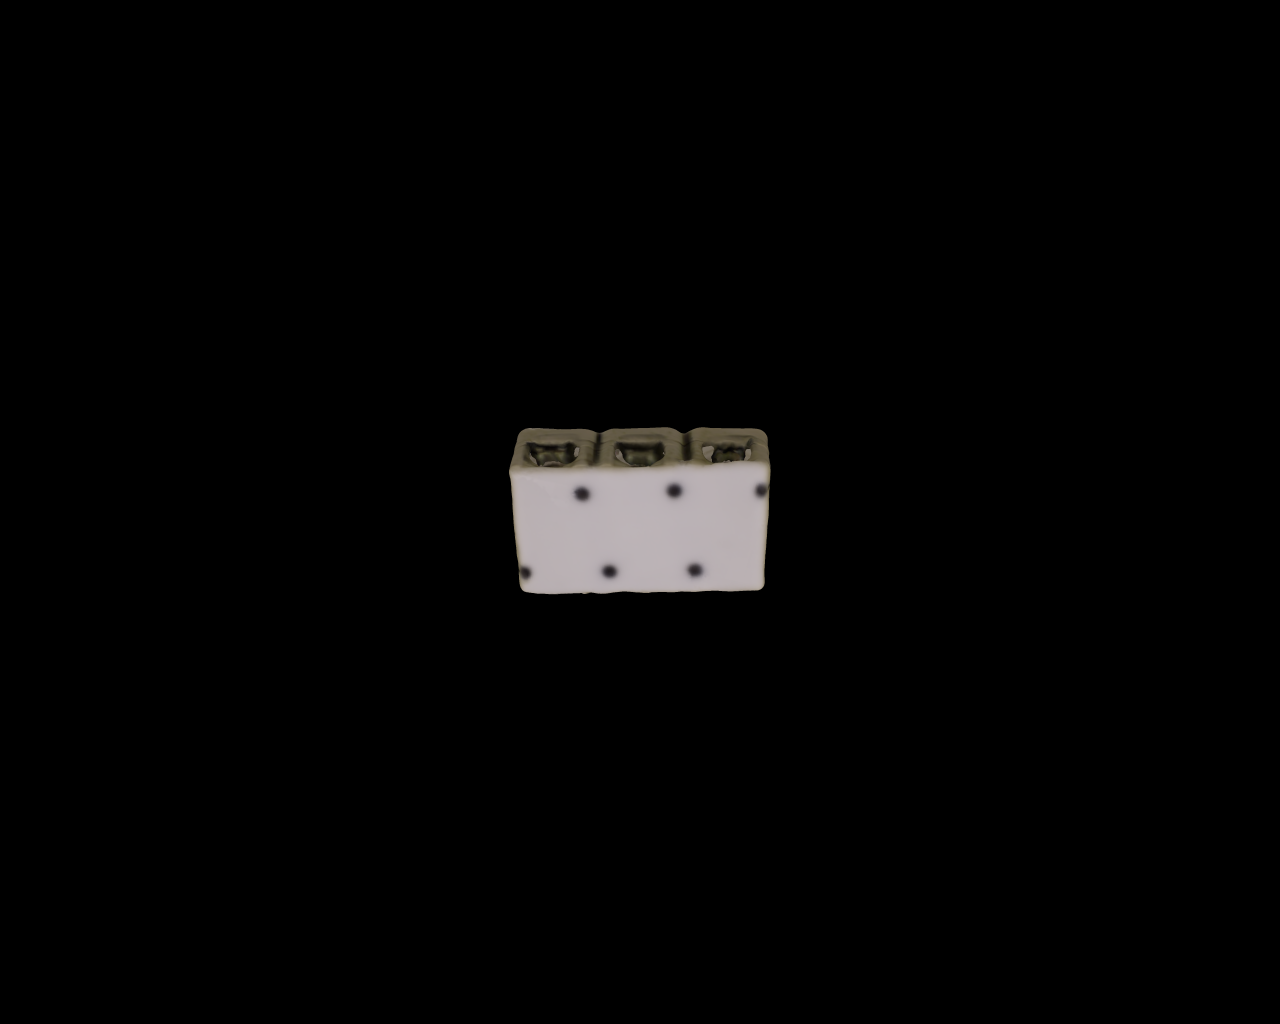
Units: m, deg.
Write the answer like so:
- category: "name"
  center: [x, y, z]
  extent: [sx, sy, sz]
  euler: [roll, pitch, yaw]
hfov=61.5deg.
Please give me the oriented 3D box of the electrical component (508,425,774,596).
- category: "electrical component"
  center: [0.001, -0.003, 0.650]
  extent: [0.150, 0.089, 0.062]
  euler: [0, 29, 0]
